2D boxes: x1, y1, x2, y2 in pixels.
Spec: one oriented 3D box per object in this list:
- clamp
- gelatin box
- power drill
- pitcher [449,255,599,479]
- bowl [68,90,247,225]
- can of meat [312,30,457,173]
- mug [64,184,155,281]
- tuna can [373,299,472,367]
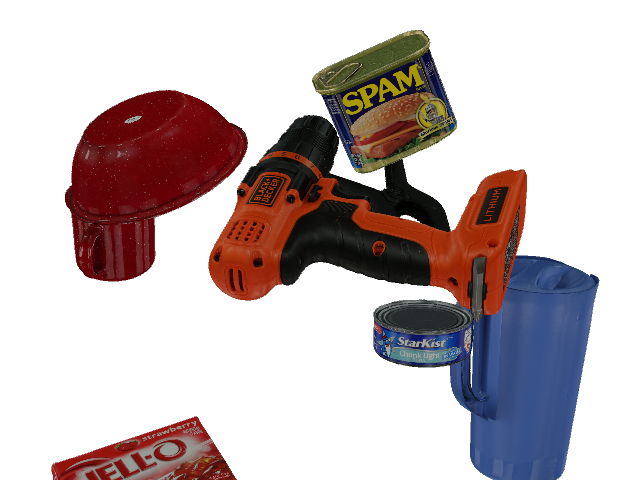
[{"bbox_3d":[0.073,-0.045,1.259,0.164,0.036,0.210,-16,52,-29],"label":"clamp"},{"bbox_3d":[-0.095,0.138,0.584,0.089,0.030,0.073,-15,28,-20],"label":"gelatin box"},{"bbox_3d":[0.038,-0.020,0.707,0.188,0.057,0.184,7,40,16],"label":"power drill"},{"bbox_3d":[0.220,0.146,1.186,0.149,0.243,0.145,6,16,12],"label":"pitcher"},{"bbox_3d":[-0.145,-0.079,0.889,0.162,0.055,0.162,-15,31,9],"label":"bowl"},{"bbox_3d":[0.056,-0.115,0.897,0.102,0.084,0.057,-23,27,4],"label":"can of meat"},{"bbox_3d":[-0.212,-0.006,1.076,0.093,0.081,0.117,9,33,8],"label":"mug"},{"bbox_3d":[0.088,0.080,0.925,0.086,0.034,0.086,0,15,0],"label":"tuna can"}]
